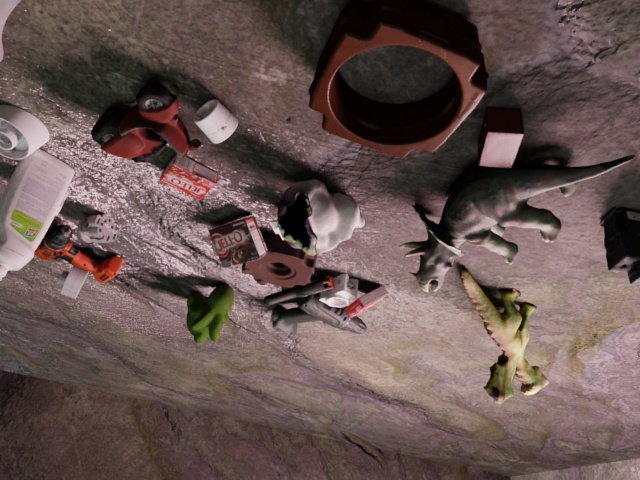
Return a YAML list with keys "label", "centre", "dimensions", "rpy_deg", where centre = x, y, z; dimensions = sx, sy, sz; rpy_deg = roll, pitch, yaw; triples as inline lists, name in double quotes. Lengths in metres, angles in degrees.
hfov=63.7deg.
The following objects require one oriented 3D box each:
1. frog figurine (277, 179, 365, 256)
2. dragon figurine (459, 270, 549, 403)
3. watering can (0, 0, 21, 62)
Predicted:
- label: "frog figurine"
  centre: [0.003, -0.048, 0.953]
  dimensions: [0.121, 0.137, 0.161]
  rpy_deg: [-20, -178, 41]
- label: "dragon figurine"
  centre: [0.423, 0.252, 1.200]
  dimensions: [0.406, 0.248, 0.121]
  rpy_deg: [31, 146, -34]
- label: "watering can"
  centre: [-0.360, -0.338, 0.579]
  dimensions: [0.224, 0.106, 0.340]
  rpy_deg: [7, 147, 2]
